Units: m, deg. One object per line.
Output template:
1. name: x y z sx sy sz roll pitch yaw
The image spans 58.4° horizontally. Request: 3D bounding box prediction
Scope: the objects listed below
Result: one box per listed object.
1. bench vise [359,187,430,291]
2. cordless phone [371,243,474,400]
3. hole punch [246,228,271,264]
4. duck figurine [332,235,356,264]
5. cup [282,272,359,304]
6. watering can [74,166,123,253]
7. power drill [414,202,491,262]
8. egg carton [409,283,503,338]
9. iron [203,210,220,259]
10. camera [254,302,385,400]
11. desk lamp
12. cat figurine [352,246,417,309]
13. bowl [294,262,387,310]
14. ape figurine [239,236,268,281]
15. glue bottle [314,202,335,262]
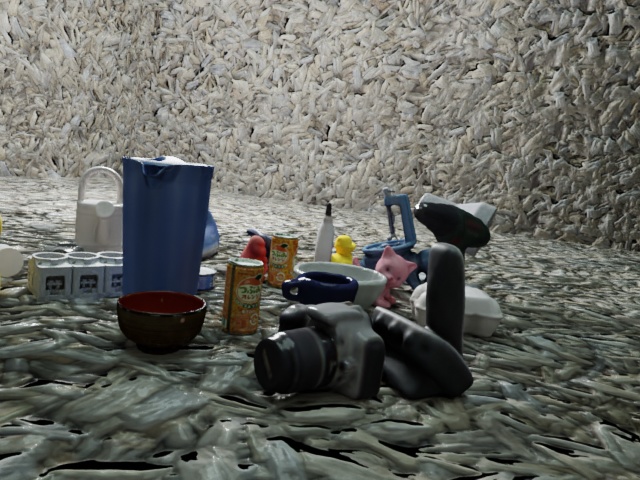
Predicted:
1. bench vise: 0.188 0.000 1.253 0.207 0.220 0.121 5 8 -11
2. cordless phone: 0.128 0.089 0.712 0.094 0.185 0.147 1 10 -31
3. hole punch: -0.118 0.020 1.323 0.101 0.091 0.108 2 9 -28
4. duck figurine: 0.051 0.031 1.398 0.077 0.086 0.105 14 11 41
5. cup: -0.004 0.101 0.842 0.118 0.095 0.091 2 9 -27
6. watering can: -0.475 -0.062 1.249 0.172 0.194 0.101 14 11 41
7. power drill: 0.249 0.032 1.119 0.230 0.208 0.075 -2 12 -45
8. egg carton: 0.232 0.119 0.989 0.150 0.069 0.107 6 8 -2
9. iron: -0.311 -0.032 1.353 0.118 0.141 0.258 7 8 3
10. camera: -0.014 0.122 0.669 0.137 0.101 0.142 0 11 -40
11. desk lamp: 0.289 0.006 1.313 0.202 0.213 0.118 10 9 22
12. cat figurine: 0.116 0.066 1.098 0.127 0.118 0.067 10 9 24
13. bowl: 0.032 0.090 1.013 0.167 0.075 0.167 6 8 -1
14. ape figurine: -0.136 0.037 1.189 0.075 0.092 0.078 12 10 34
15. glue bottle: 0.011 0.004 1.245 0.037 0.173 0.078 7 8 4
